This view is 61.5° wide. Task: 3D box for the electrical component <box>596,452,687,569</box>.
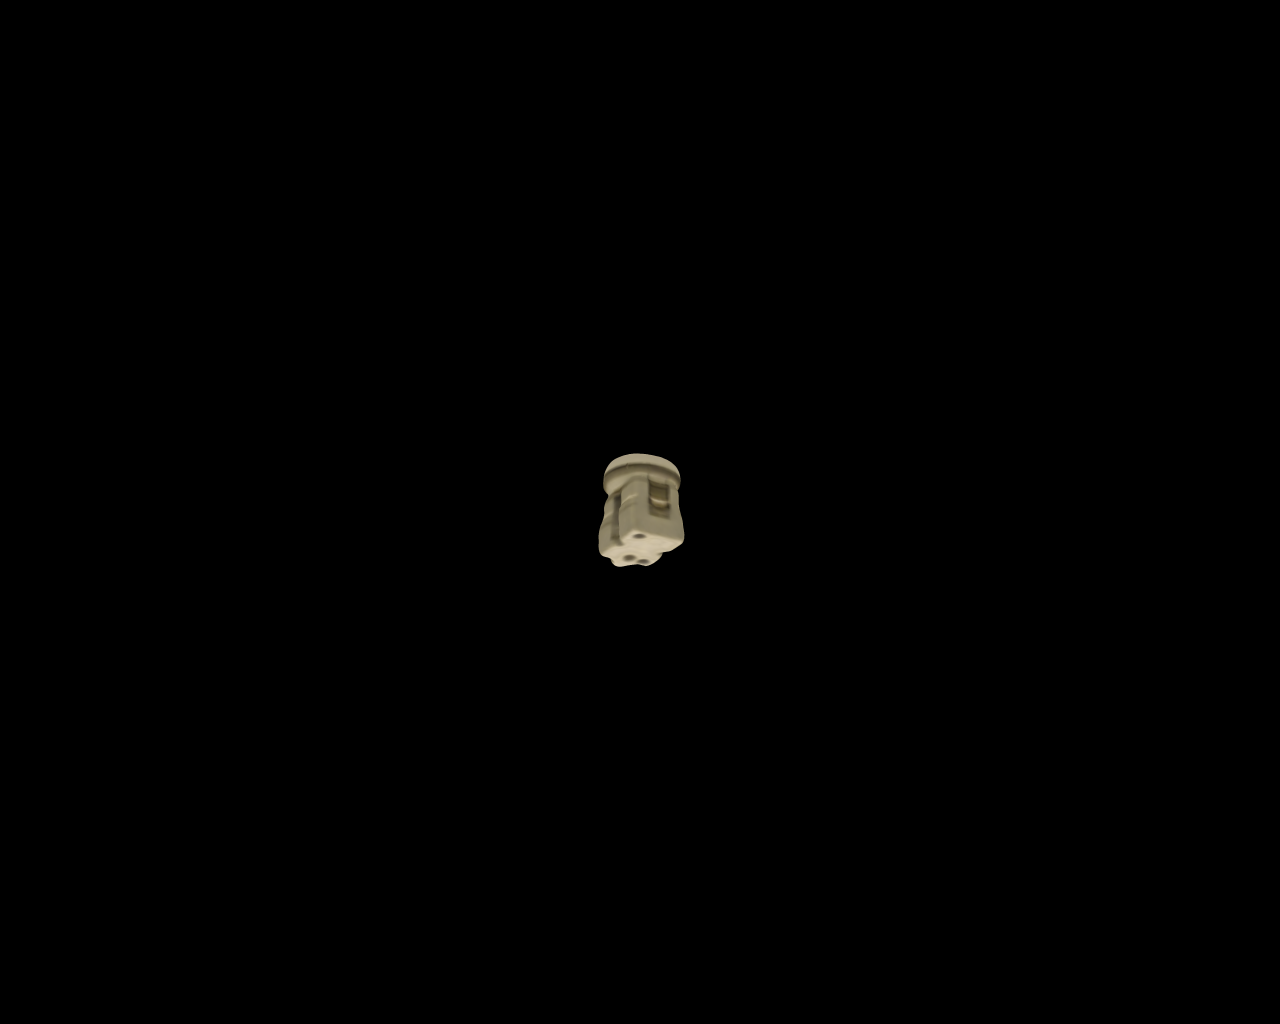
[{"bbox_3d":[0.001,-0.003,0.650,0.048,0.055,0.066,16,-31,-28],"label":"electrical component"}]
